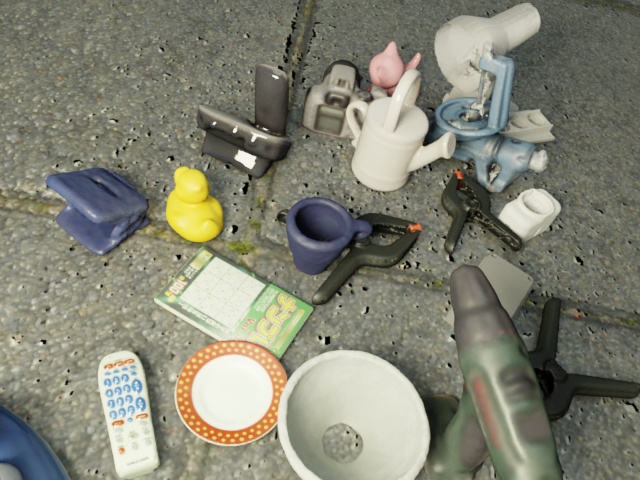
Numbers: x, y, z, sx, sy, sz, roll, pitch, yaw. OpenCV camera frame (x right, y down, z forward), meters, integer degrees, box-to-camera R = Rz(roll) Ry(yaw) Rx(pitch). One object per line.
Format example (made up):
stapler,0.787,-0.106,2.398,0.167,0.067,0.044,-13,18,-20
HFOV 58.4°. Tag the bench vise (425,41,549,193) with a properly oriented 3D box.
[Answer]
bench vise,0.286,-0.200,0.926,0.207,0.220,0.121,23,51,6

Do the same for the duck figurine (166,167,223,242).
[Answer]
duck figurine,-0.174,-0.056,0.796,0.078,0.086,0.104,-21,59,-26

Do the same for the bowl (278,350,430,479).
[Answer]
bowl,0.032,0.212,0.637,0.167,0.075,0.167,6,51,-8

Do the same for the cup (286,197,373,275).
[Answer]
cup,0.007,0.003,0.784,0.118,0.095,0.091,0,52,-12

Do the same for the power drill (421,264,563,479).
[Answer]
power drill,0.163,0.170,0.612,0.076,0.208,0.229,-7,54,-17

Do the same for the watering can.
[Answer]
watering can,0.124,-0.174,0.886,0.173,0.194,0.101,13,51,-2

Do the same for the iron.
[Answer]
iron,-0.296,0.221,0.514,0.119,0.141,0.257,-24,61,-28

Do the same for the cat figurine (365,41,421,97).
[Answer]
cat figurine,0.134,-0.305,1.041,0.128,0.118,0.067,-25,61,-28

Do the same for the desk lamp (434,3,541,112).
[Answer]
desk lamp,0.290,-0.309,1.017,0.204,0.213,0.117,-24,60,-28

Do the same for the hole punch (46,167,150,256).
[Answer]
hole punch,-0.293,-0.054,0.765,0.108,0.091,0.101,35,53,15

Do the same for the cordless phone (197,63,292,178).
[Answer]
cordless phone,-0.110,-0.199,0.860,0.147,0.185,0.094,21,51,5

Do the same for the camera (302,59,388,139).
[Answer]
camera,0.051,-0.256,0.995,0.143,0.101,0.137,12,51,-3
